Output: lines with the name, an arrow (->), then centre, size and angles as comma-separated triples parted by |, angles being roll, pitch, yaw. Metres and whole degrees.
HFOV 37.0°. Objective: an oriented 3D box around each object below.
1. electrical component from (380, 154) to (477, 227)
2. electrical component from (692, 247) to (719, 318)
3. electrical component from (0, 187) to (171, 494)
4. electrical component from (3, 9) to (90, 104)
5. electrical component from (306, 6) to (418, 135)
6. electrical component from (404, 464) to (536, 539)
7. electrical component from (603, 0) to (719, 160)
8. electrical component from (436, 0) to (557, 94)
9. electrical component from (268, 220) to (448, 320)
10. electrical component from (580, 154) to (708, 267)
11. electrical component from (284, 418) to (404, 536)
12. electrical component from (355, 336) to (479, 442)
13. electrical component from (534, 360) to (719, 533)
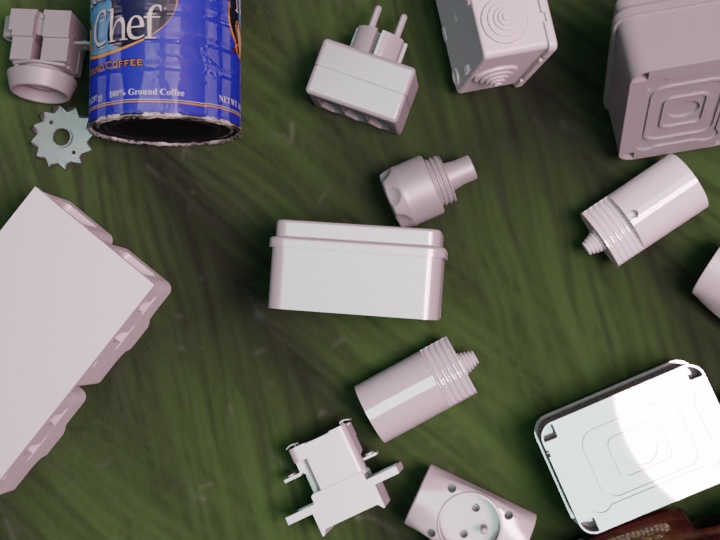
electrical component -> 0.048, -0.058, 0.728 | 0.062, 0.043, 0.043 | -23, 84, 2
electrical component -> 0.271, 0.004, 0.700 | 0.077, 0.043, 0.079 | 34, 72, 18
electrical component -> -0.230, 0.052, 0.740 | 0.105, 0.060, 0.186 | 39, 91, 7
electrical component -> -0.223, -0.150, 0.761 | 0.066, 0.048, 0.055 | 4, 79, 6
electrical component -> 0.009, -0.142, 0.735 | 0.066, 0.047, 0.076 | 20, 89, 7
electrical component -> 0.065, 0.181, 0.710 | 0.077, 0.044, 0.079 | 25, 90, 7
electrical component -> 0.199, -0.124, 0.680 | 0.078, 0.113, 0.057 | -9, 67, 5
electrical component -> 0.085, -0.169, 0.705 | 0.048, 0.100, 0.099 | -12, 85, -8
electrical component -> 0.000, 0.000, 0.712 | 0.113, 0.078, 0.057 | 4, 89, 6
electrical component -> 0.184, -0.036, 0.713 | 0.081, 0.043, 0.043 | -34, 84, 3
electrical component -> -0.015, 0.137, 0.723 | 0.081, 0.042, 0.063 | -25, 83, 3
electrical component -> 0.042, 0.077, 0.720 | 0.081, 0.043, 0.043 | -29, 84, 3
electrical component -> 0.178, 0.113, 0.697 | 0.113, 0.057, 0.078 | -24, 84, 4
